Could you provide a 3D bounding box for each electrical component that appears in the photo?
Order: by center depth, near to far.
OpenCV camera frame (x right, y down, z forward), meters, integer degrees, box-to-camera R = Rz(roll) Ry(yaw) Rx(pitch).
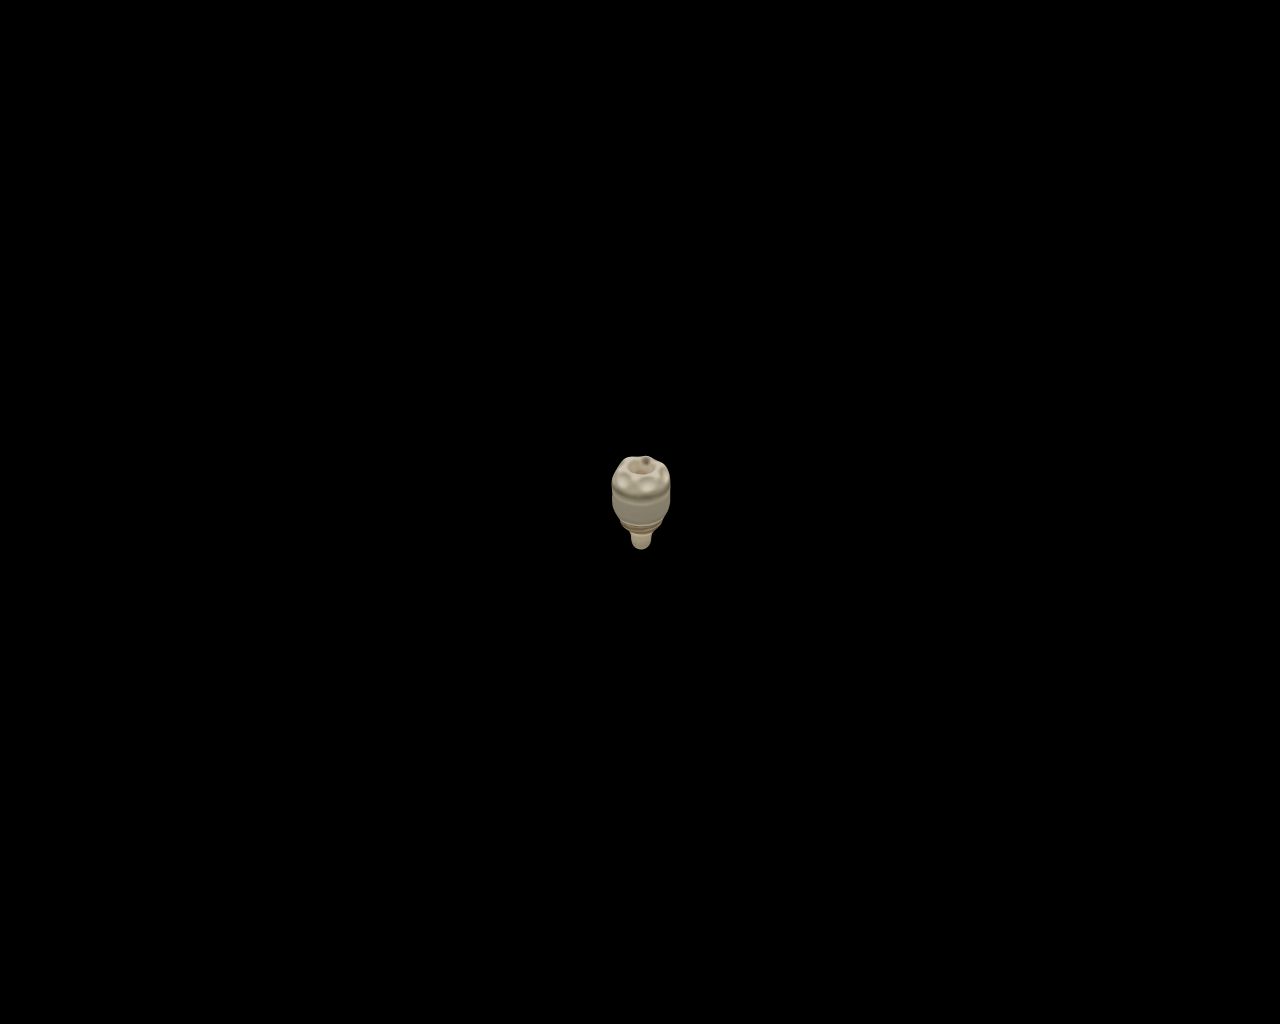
[{"bbox_3d":[0.001,-0.003,0.650,0.035,0.061,0.035,0,36,0],"label":"electrical component"}]
